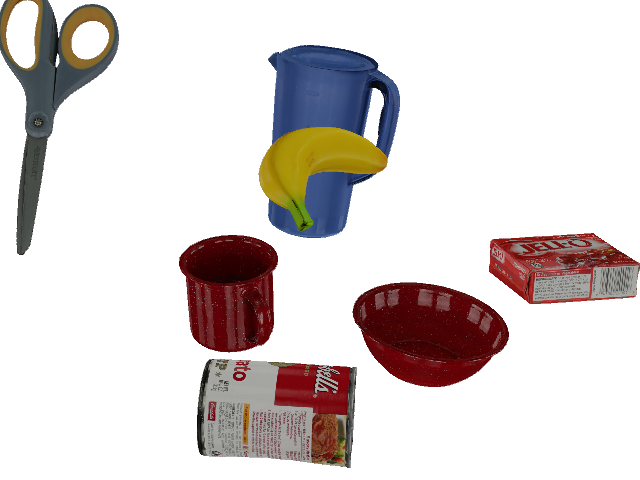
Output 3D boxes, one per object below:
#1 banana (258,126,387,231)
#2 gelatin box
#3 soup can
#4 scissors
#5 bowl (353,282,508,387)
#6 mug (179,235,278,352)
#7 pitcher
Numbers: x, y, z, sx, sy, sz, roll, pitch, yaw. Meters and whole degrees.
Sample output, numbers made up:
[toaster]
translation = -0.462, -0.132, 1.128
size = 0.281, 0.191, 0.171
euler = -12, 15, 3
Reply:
[banana]
translation = -0.002, -0.059, 0.848
size = 0.037, 0.069, 0.197
euler = -34, 3, 29
[gelatin box]
translation = 0.180, 0.019, 0.798
size = 0.089, 0.030, 0.073
euler = -3, 18, -13
[soup can]
translation = -0.028, 0.117, 0.725
size = 0.102, 0.068, 0.068
euler = 3, 0, 4
[scissors]
translation = -0.184, -0.093, 0.770
size = 0.096, 0.202, 0.016
euler = -10, -14, -11
[bowl]
translation = 0.110, 0.104, 1.106
size = 0.162, 0.055, 0.162
euler = 6, 26, -3
[mug]
translation = -0.079, 0.057, 1.009
size = 0.093, 0.081, 0.117
euler = -19, 35, -29
[pitcher]
translation = 0.005, -0.128, 1.413
size = 0.144, 0.243, 0.149
euler = -2, 24, -21
